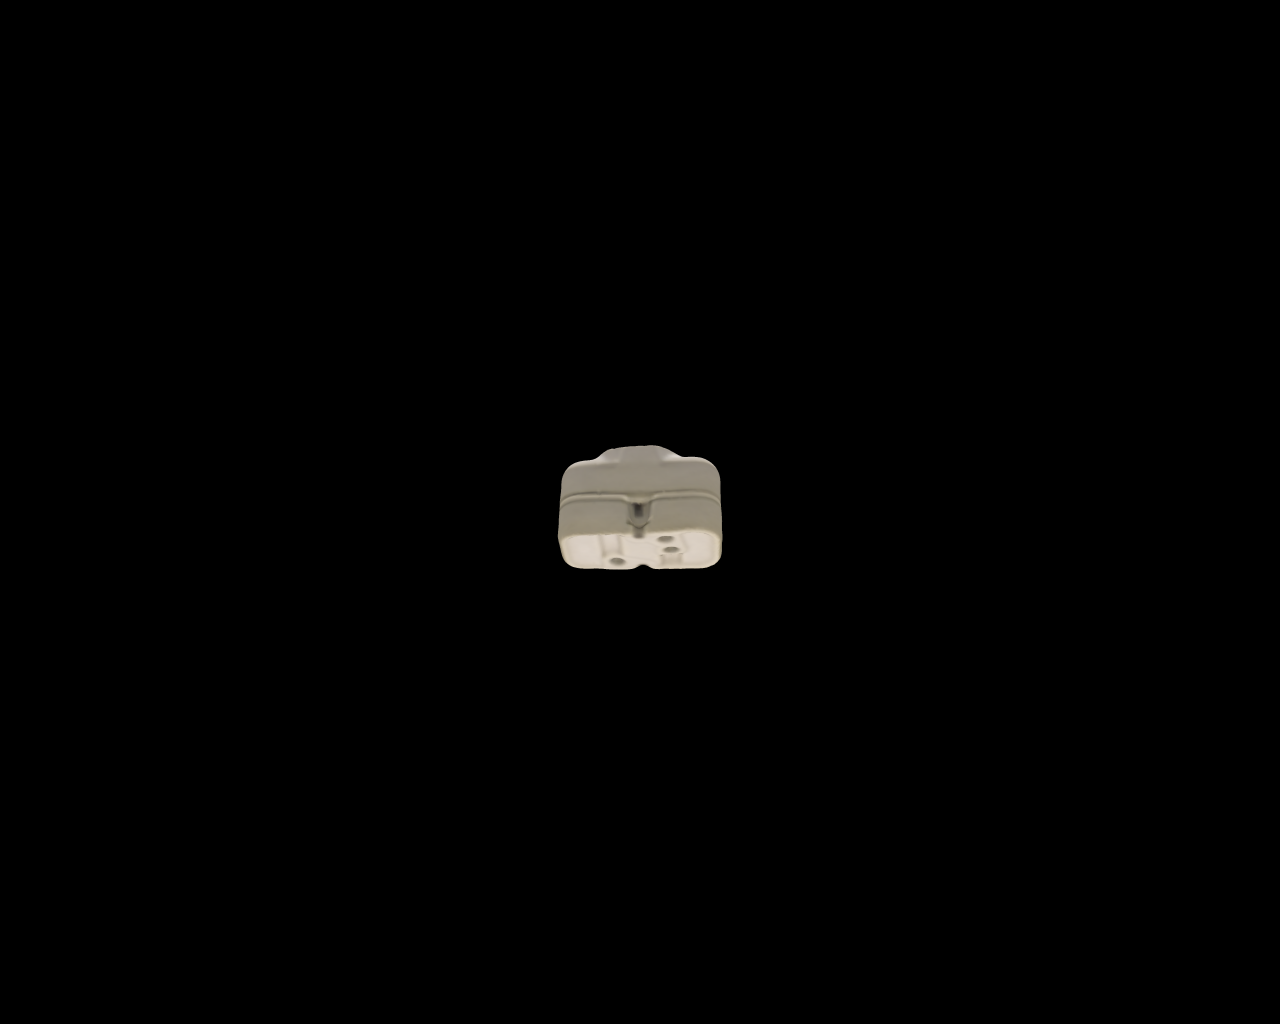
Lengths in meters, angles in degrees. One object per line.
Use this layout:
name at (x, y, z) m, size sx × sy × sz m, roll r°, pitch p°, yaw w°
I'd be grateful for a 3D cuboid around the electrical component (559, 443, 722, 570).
electrical component at (0.001, -0.003, 0.650) m, size 0.095 × 0.059 × 0.053 m, roll -1°, pitch -28°, yaw 2°
